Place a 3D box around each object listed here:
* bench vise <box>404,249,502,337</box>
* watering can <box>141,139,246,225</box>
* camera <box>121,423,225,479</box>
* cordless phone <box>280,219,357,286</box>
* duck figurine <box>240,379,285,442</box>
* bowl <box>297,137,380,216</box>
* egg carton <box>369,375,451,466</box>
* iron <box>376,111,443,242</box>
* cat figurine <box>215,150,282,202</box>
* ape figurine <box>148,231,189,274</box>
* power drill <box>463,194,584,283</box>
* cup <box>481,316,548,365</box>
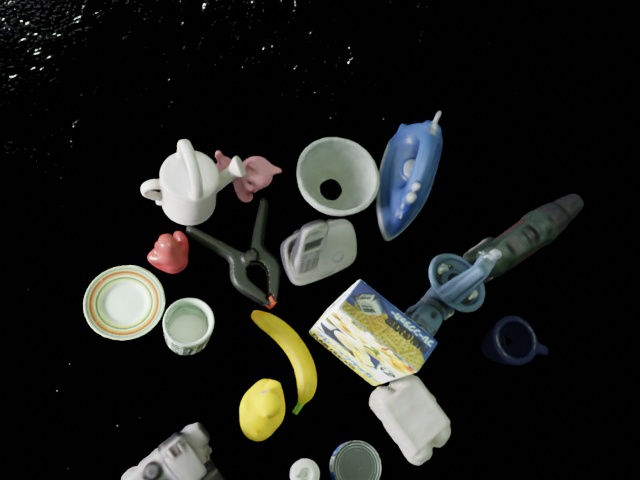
[{"bbox_3d":[0.245,0.104,1.031,0.121,0.219,0.207,25,66,-5],"label":"bench vise"},{"bbox_3d":[-0.220,-0.109,0.999,0.173,0.194,0.101,-36,82,-23],"label":"watering can"},{"bbox_3d":[-0.209,0.373,0.879,0.143,0.100,0.137,-36,83,-23],"label":"camera"},{"bbox_3d":[0.009,0.004,1.024,0.148,0.185,0.094,-24,78,-21],"label":"cordless phone"},{"bbox_3d":[-0.091,0.280,0.951,0.077,0.086,0.104,22,67,-6],"label":"duck figurine"},{"bbox_3d":[0.029,-0.114,1.132,0.168,0.074,0.167,5,70,-13],"label":"bowl"},{"bbox_3d":[0.160,0.312,1.015,0.107,0.069,0.150,-34,82,-23],"label":"egg carton"},{"bbox_3d":[0.188,-0.131,1.143,0.119,0.141,0.258,20,67,-7],"label":"iron"},{"bbox_3d":[-0.141,-0.129,1.069,0.128,0.117,0.067,26,66,-4],"label":"cat figurine"},{"bbox_3d":[-0.263,0.016,0.998,0.078,0.092,0.076,-21,77,-20],"label":"ape figurine"},{"bbox_3d":[0.374,0.006,1.106,0.230,0.208,0.075,-33,81,-23],"label":"power drill"},{"bbox_3d":[0.363,0.202,1.095,0.118,0.095,0.092,18,67,-8],"label":"cup"}]
